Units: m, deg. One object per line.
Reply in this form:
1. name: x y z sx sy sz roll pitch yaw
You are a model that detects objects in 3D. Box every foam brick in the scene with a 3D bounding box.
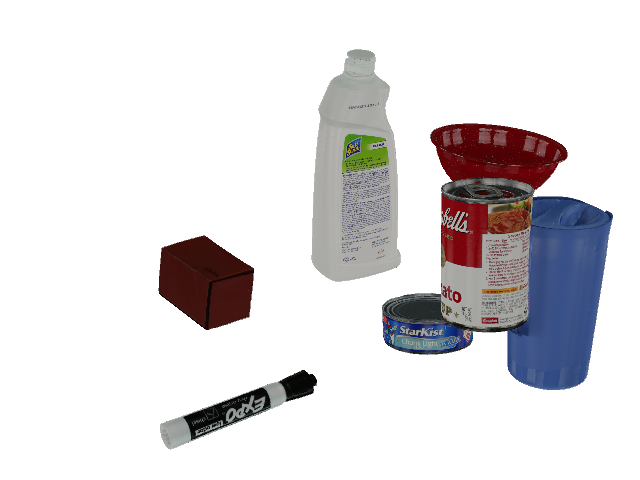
1. foam brick: -0.106 0.038 0.985 0.052 0.051 0.078 -16 35 -39

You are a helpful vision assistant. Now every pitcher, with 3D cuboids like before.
1. pitcher: 0.299 0.072 1.409 0.149 0.243 0.145 5 21 13

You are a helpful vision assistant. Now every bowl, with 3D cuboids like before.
1. bowl: 0.207 -0.090 1.263 0.162 0.055 0.162 5 23 -2

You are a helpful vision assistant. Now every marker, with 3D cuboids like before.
1. marker: -0.056 0.118 0.759 0.120 0.020 0.020 -18 8 -27

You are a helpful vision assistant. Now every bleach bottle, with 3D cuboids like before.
1. bleach bottle: 0.043 -0.082 1.150 0.102 0.251 0.068 -14 33 -27

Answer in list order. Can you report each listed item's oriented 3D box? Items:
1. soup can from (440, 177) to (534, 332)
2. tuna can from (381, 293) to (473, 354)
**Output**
1. soup can: 0.124 0.010 0.799 0.068 0.102 0.068 -1 17 0
2. tuna can: 0.100 0.078 0.999 0.086 0.034 0.086 -2 14 0
